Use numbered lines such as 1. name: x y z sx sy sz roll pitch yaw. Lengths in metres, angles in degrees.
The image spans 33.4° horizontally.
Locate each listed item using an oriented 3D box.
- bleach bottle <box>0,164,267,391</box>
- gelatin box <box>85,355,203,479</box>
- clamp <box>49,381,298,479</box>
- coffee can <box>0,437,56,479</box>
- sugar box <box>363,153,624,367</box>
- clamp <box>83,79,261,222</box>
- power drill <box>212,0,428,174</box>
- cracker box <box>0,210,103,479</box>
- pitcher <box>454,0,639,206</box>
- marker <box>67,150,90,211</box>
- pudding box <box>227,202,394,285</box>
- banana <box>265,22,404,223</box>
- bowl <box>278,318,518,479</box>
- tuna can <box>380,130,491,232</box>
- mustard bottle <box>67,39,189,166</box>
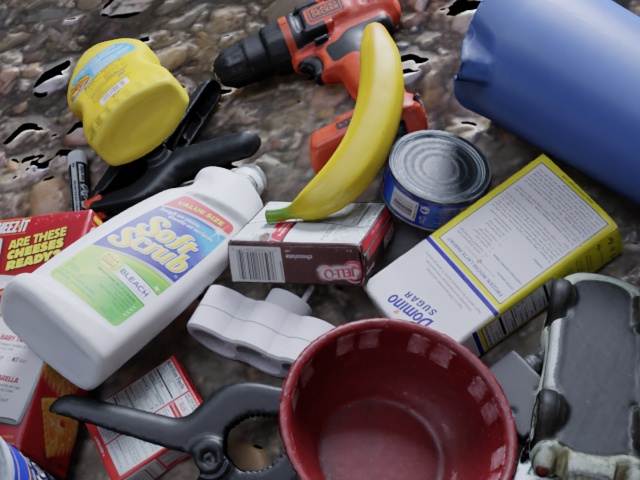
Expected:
1. bleach bottle: -0.131 0.007 0.859 0.102 0.068 0.250 40 49 5
2. gelatin box: -0.131 0.144 0.829 0.089 0.030 0.073 -33 52 -6
3. clamp: -0.087 0.153 0.777 0.210 0.036 0.164 -27 80 -3
4. coffee can: -0.230 0.203 0.756 0.103 0.140 0.103 -10 55 14
5. sugar box: 0.130 0.021 0.808 0.176 0.048 0.093 -37 53 -1
6. clamp: -0.133 -0.069 0.965 0.171 0.039 0.120 -43 38 -5
7. power drill: 0.004 -0.140 0.954 0.184 0.057 0.188 -23 53 4
8. cracker box: -0.265 0.087 0.886 0.164 0.072 0.213 -5 56 23
9. pitcher: 0.236 -0.107 0.814 0.243 0.145 0.149 40 89 32
10. marker: -0.222 -0.034 0.990 0.020 0.020 0.121 -19 53 7
11. pudding box: -0.006 0.001 0.850 0.114 0.039 0.090 3 23 20
12. banana: 0.028 -0.090 0.851 0.070 0.037 0.197 24 71 13
13. bowl: 0.047 0.134 0.719 0.162 0.055 0.162 7 53 -9
14. tuna can: 0.093 -0.048 0.855 0.086 0.034 0.086 4 49 -5
15. mustard bottle: -0.192 -0.144 1.011 0.096 0.058 0.192 -42 36 1
